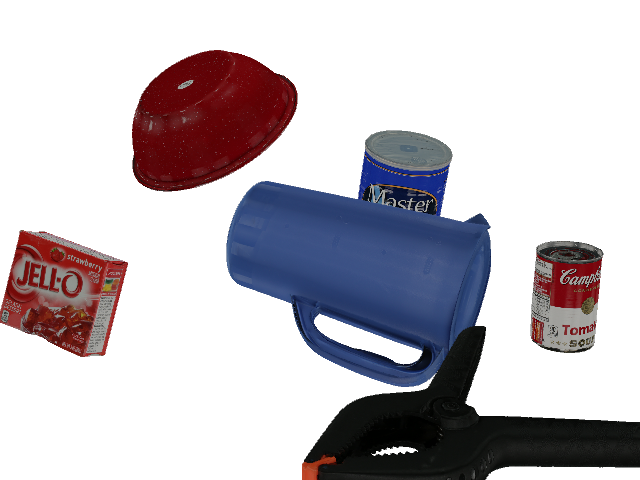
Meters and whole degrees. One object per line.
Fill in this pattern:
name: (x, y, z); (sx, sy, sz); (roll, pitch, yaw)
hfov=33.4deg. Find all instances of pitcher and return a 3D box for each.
pitcher: (0.033, 0.030, 1.020); (0.243, 0.145, 0.149); (15, 20, 19)

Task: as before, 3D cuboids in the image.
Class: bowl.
bowl: (-0.103, -0.115, 0.920); (0.162, 0.055, 0.162); (-19, 37, 15)

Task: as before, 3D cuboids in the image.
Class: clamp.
clamp: (0.073, 0.107, 0.627); (0.209, 0.036, 0.165); (-10, 24, -27)

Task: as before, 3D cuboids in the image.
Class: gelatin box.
gelatin box: (-0.193, 0.038, 0.793); (0.089, 0.073, 0.030); (18, 6, 27)

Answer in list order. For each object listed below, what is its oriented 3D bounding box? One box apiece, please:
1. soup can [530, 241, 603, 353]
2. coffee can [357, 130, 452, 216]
soup can: (0.257, 0.059, 1.118); (0.068, 0.102, 0.068); (1, 17, 0)
coffee can: (0.095, -0.047, 1.272); (0.102, 0.140, 0.103); (6, 28, -3)
